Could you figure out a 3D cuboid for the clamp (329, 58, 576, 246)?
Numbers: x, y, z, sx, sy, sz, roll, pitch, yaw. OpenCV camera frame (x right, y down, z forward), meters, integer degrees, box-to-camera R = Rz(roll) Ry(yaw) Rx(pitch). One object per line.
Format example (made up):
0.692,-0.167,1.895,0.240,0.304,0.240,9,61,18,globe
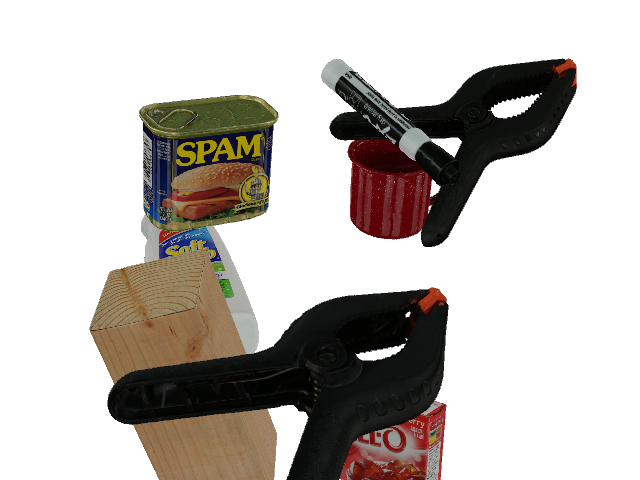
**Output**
0.131,-0.086,0.894,0.210,0.165,0.036,-24,-38,-5,clamp

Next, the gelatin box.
0.043,0.141,0.759,0.089,0.073,0.030,14,21,33,gelatin box

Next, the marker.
0.043,-0.073,0.656,0.020,0.020,0.121,0,37,-48,marker

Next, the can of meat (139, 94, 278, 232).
-0.086,-0.059,0.817,0.101,0.084,0.057,-10,32,-25,can of meat

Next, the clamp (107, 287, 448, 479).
0.005,0.073,0.482,0.171,0.039,0.120,-22,48,-28,clamp

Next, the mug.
0.084,-0.057,1.100,0.117,0.081,0.093,-10,35,-19,mug

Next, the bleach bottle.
-0.144,0.030,1.111,0.102,0.068,0.251,-13,38,-14,bleach bottle

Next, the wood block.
-0.109,0.124,0.903,0.090,0.206,0.091,-13,29,9,wood block
